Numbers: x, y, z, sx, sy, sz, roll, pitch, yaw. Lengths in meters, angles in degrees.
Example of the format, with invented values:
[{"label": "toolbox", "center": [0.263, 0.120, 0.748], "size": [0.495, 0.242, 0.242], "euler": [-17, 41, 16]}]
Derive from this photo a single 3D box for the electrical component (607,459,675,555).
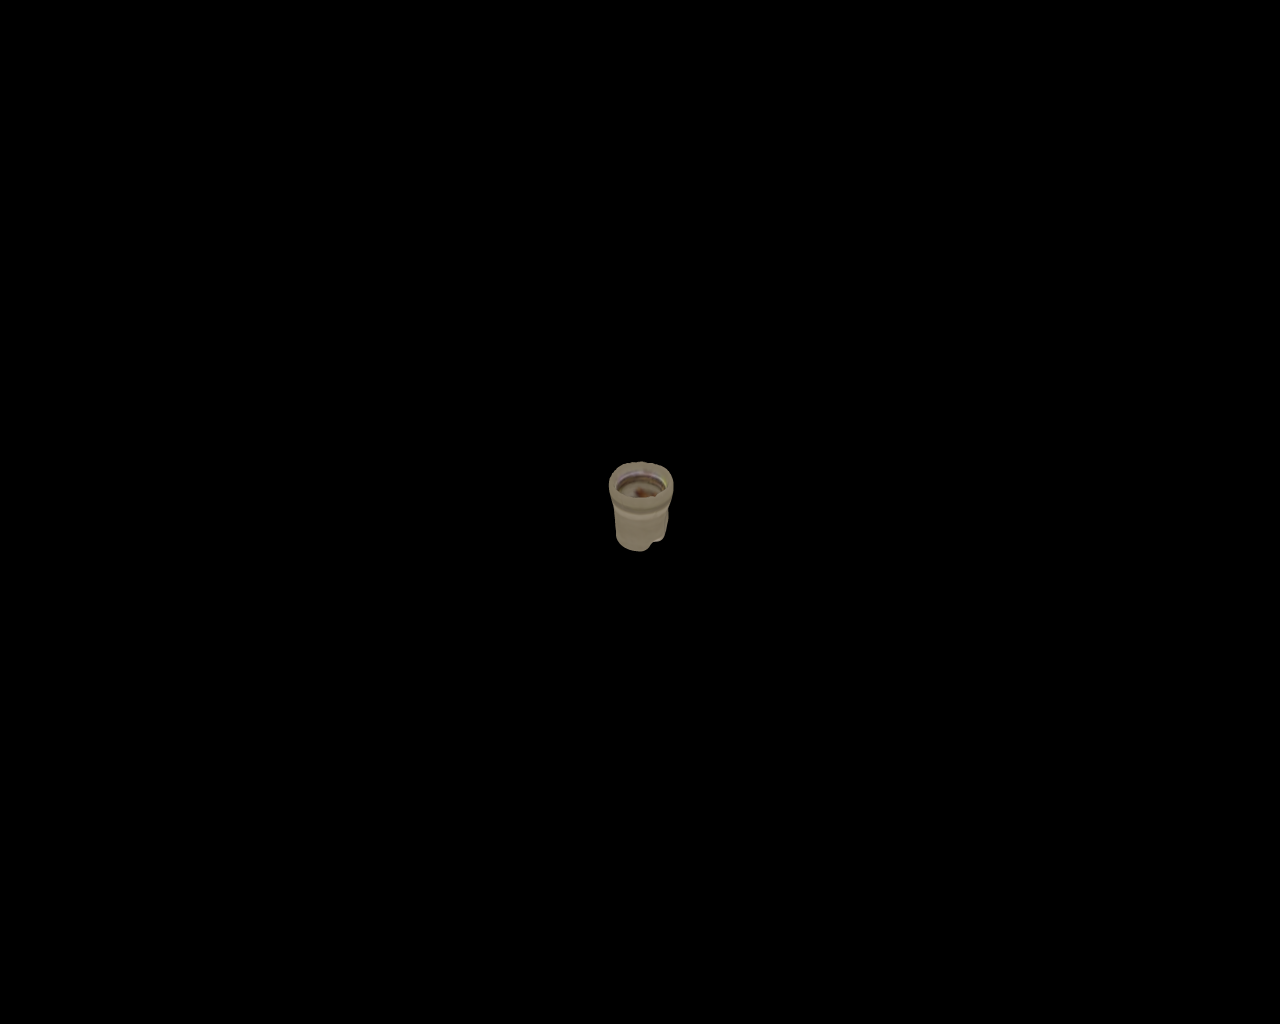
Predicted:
[{"label": "electrical component", "center": [0.001, -0.003, 0.650], "size": [0.040, 0.046, 0.040], "euler": [0, 39, 0]}]
